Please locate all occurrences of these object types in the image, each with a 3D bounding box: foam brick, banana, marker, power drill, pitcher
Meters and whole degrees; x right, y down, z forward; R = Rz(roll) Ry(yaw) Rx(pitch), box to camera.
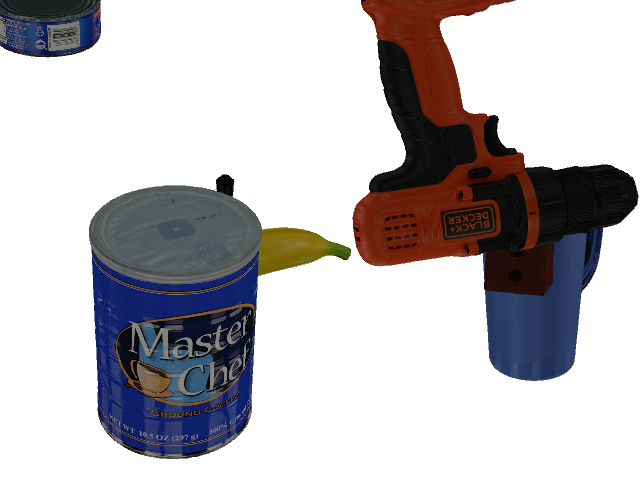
[{"bbox_3d":[0.171,0.003,0.911,0.053,0.078,0.051,5,15,20],"label":"foam brick"},{"bbox_3d":[-0.076,0.029,0.900,0.198,0.037,0.069,-19,-48,18],"label":"banana"},{"bbox_3d":[-0.101,-0.020,1.138,0.020,0.121,0.020,2,41,-2],"label":"marker"},{"bbox_3d":[0.103,-0.083,0.662,0.184,0.187,0.057,-9,7,-9],"label":"power drill"},{"bbox_3d":[0.273,0.043,1.326,0.149,0.243,0.145,2,23,15],"label":"pitcher"}]

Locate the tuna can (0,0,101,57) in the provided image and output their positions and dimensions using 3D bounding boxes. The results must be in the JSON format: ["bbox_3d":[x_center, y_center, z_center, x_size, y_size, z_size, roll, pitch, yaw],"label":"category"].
[{"bbox_3d":[-0.214,-0.176,0.834,0.086,0.034,0.086,4,35,-3],"label":"tuna can"}]

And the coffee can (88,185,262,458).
[{"bbox_3d":[-0.091,0.051,0.672,0.103,0.140,0.103,4,32,-2],"label":"coffee can"}]
